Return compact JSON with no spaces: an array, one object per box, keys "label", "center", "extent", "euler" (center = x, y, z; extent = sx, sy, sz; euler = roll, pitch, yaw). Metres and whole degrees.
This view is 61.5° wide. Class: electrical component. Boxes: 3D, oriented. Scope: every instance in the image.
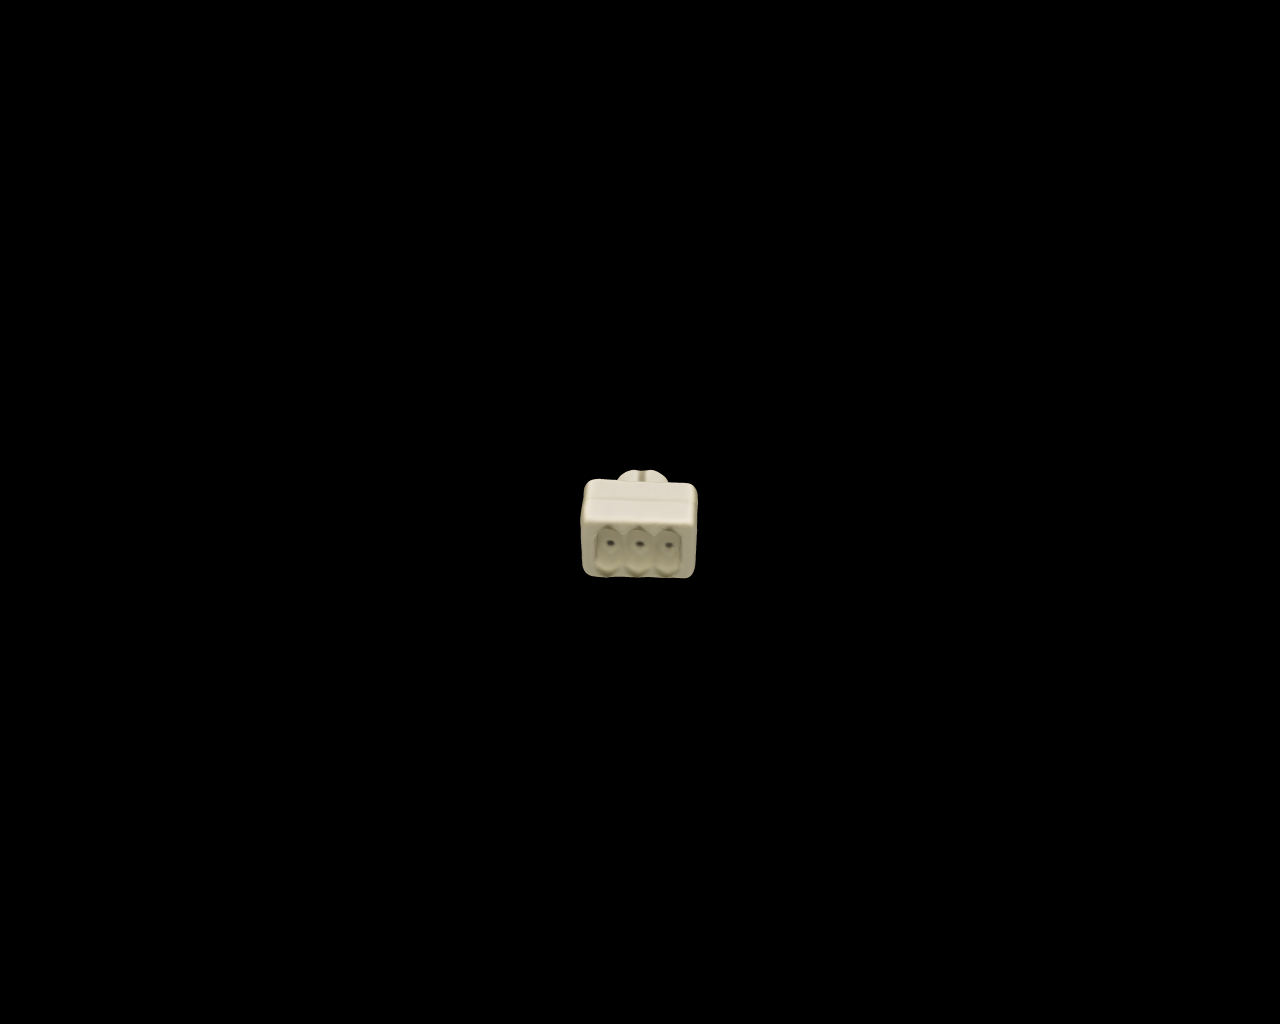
[{"label":"electrical component","center":[0.001,-0.003,0.650],"extent":[0.066,0.047,0.077],"euler":[2,43,2]}]
